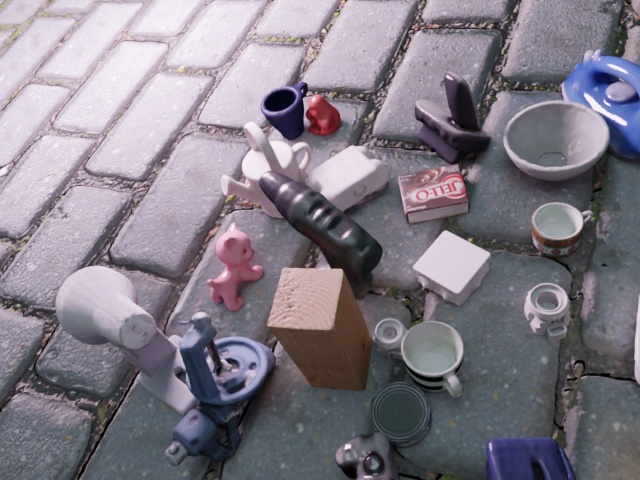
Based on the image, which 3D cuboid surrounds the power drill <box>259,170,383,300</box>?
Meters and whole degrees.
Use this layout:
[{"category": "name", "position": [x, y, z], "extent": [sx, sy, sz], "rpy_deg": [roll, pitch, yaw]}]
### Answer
[{"category": "power drill", "position": [0.008, 0.003, 0.911], "extent": [0.228, 0.209, 0.076], "rpy_deg": [33, 70, 34]}]

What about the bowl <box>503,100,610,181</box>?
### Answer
[{"category": "bowl", "position": [0.404, -0.158, 0.987], "extent": [0.167, 0.075, 0.167], "rpy_deg": [-9, 53, 12]}]

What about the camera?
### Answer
[{"category": "camera", "position": [0.038, 0.330, 0.728], "extent": [0.136, 0.101, 0.143], "rpy_deg": [-18, 51, 5]}]

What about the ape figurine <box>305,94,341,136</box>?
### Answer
[{"category": "ape figurine", "position": [0.001, -0.262, 1.185], "extent": [0.076, 0.092, 0.077], "rpy_deg": [-19, 51, 4]}]

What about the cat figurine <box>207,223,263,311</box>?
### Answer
[{"category": "cat figurine", "position": [-0.155, 0.039, 0.996], "extent": [0.067, 0.118, 0.128], "rpy_deg": [15, 61, 27]}]

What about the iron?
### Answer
[{"category": "iron", "position": [0.510, -0.254, 0.980], "extent": [0.118, 0.142, 0.257], "rpy_deg": [-31, 51, -6]}]

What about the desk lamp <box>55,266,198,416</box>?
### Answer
[{"category": "desk lamp", "position": [-0.285, 0.149, 0.895], "extent": [0.202, 0.214, 0.118], "rpy_deg": [24, 65, 31]}]

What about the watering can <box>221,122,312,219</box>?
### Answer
[{"category": "watering can", "position": [-0.097, -0.130, 1.053], "extent": [0.100, 0.194, 0.173], "rpy_deg": [27, 67, 32]}]

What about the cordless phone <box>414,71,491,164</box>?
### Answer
[{"category": "cordless phone", "position": [0.233, -0.245, 1.036], "extent": [0.094, 0.185, 0.147], "rpy_deg": [-38, 52, -11]}]

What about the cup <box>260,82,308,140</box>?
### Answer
[{"category": "cup", "position": [-0.060, -0.270, 1.208], "extent": [0.091, 0.095, 0.118], "rpy_deg": [33, 70, 34]}]

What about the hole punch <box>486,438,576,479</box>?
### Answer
[{"category": "hole punch", "position": [0.256, 0.292, 0.691], "extent": [0.101, 0.091, 0.108], "rpy_deg": [-14, 52, 8]}]

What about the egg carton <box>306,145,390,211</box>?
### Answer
[{"category": "egg carton", "position": [0.050, -0.108, 1.069], "extent": [0.150, 0.069, 0.107], "rpy_deg": [-34, 52, -8]}]

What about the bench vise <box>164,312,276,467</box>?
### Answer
[{"category": "bench vise", "position": [-0.147, 0.209, 0.802], "extent": [0.121, 0.220, 0.207], "rpy_deg": [2, 55, 19]}]
